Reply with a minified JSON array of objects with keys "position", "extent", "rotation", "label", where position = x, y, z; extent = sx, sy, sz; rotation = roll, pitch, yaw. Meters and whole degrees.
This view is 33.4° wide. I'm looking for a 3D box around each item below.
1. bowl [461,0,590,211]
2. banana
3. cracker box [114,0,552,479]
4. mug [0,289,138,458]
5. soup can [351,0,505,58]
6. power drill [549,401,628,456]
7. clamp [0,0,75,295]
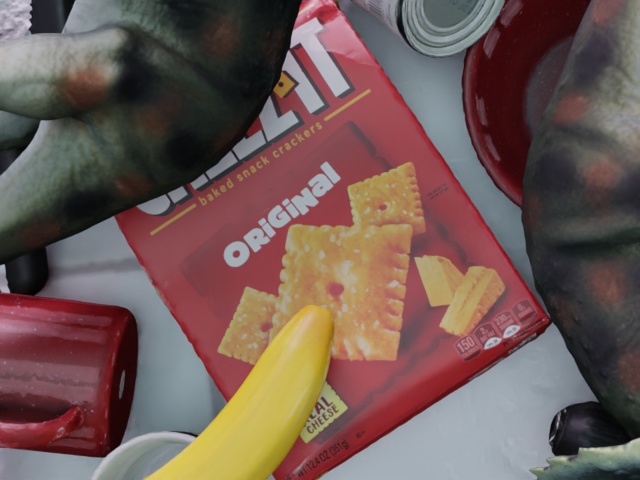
[{"position":[0.156,-0.076,0.569],"extent":[0.162,0.055,0.162],"rotation":[0,86,6],"label":"bowl"},{"position":[-0.067,0.107,0.506],"extent":[0.198,0.037,0.069],"rotation":[-31,83,2],"label":"banana"},{"position":[-0.004,0.001,0.572],"extent":[0.164,0.072,0.214],"rotation":[-33,82,2],"label":"cracker box"},{"position":[-0.146,0.076,0.562],"extent":[0.081,0.117,0.093],"rotation":[6,106,1],"label":"mug"},{"position":[0.042,-0.146,0.555],"extent":[0.068,0.068,0.102],"rotation":[-43,48,1],"label":"soup can"},{"position":[0.184,0.191,0.544],"extent":[0.184,0.057,0.187],"rotation":[19,88,7],"label":"power drill"},{"position":[-0.192,-0.089,0.582],"extent":[0.164,0.036,0.210],"rotation":[30,116,8],"label":"clamp"}]
